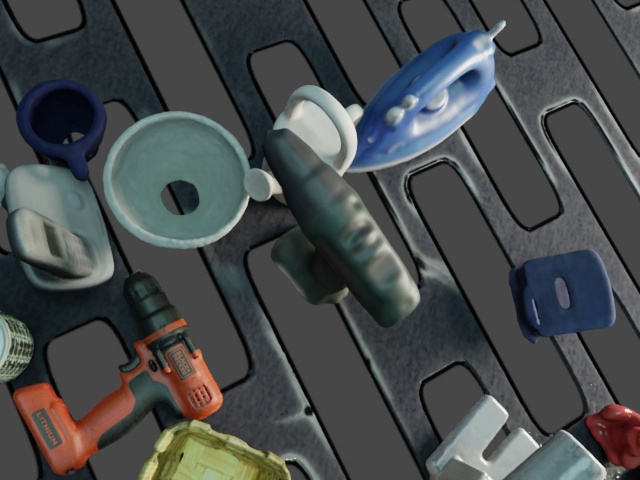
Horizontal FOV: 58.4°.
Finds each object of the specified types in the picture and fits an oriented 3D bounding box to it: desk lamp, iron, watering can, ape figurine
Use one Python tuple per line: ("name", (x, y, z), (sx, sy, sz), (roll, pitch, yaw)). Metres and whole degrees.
("desk lamp", (0.191, 0.268, 0.609), (0.118, 0.213, 0.203), (46, 72, 2))
("iron", (0.136, -0.188, 0.749), (0.259, 0.141, 0.118), (-42, 87, -18))
("watering can", (-0.012, -0.105, 0.668), (0.101, 0.194, 0.173), (27, 72, -4))
("ape figurine", (0.395, 0.250, 0.722), (0.076, 0.092, 0.078), (13, 74, -9))

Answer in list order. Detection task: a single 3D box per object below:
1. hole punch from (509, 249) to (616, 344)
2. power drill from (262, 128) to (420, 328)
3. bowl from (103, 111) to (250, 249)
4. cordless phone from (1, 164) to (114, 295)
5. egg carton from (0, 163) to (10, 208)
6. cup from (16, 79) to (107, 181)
("hole punch", (0.314, 0.074, 0.749), (0.101, 0.091, 0.108), (-7, 78, -14))
("power drill", (0.006, 0.002, 0.638), (0.076, 0.208, 0.229), (-41, 87, -18))
("bowl", (-0.168, -0.063, 0.686), (0.167, 0.074, 0.167), (3, 76, -12))
("cordless phone", (-0.282, -0.023, 0.593), (0.094, 0.185, 0.147), (-19, 81, -16))
("egg carton", (-0.423, -0.052, 0.630), (0.150, 0.069, 0.107), (-40, 87, -18))
("cup", (-0.285, -0.113, 0.663), (0.092, 0.095, 0.118), (-20, 81, -16))
